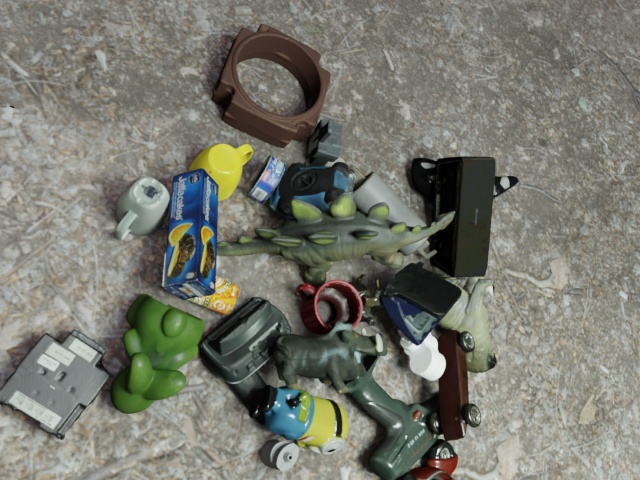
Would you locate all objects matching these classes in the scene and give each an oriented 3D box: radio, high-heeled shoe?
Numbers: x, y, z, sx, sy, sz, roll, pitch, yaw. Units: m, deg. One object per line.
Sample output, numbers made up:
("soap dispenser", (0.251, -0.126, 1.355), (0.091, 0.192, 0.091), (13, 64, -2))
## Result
("radio", (0.276, -0.050, 1.057), (0.073, 0.131, 0.229), (1, 100, -12))
("high-heeled shoe", (0.313, -0.140, 1.171), (0.249, 0.086, 0.145), (-22, 83, -24))

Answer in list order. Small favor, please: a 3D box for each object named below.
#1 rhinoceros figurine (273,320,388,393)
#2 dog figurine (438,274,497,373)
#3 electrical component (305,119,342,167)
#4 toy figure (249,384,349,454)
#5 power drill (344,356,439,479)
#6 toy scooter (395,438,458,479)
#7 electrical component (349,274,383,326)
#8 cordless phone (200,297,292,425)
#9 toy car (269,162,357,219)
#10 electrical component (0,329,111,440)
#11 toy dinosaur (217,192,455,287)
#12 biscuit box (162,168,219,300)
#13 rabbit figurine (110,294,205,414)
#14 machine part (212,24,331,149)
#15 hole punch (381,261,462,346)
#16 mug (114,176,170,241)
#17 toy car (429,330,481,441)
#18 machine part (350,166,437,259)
("rhinoceros figurine", (0.016, 0.185, 0.871), (0.190, 0.073, 0.112), (1, 89, -18))
("dog figurine", (0.259, 0.166, 1.054), (0.172, 0.121, 0.190), (2, 91, 11))
("electrical component", (0.013, -0.190, 1.030), (0.048, 0.119, 0.075), (12, 67, -21))
("toy figure", (-0.026, 0.283, 0.868), (0.180, 0.082, 0.089), (37, 67, -27))
("power drill", (0.135, 0.289, 0.965), (0.232, 0.086, 0.207), (-41, 100, -38))
("toy scooter", (0.192, 0.451, 0.941), (0.184, 0.075, 0.135), (-24, 86, -33))
("electrical component", (0.079, 0.106, 0.985), (0.045, 0.102, 0.078), (-12, 102, -21))
("cordless phone", (-0.095, 0.202, 0.894), (0.146, 0.089, 0.184), (-39, 104, -30))
("toy car", (-0.004, -0.078, 0.992), (0.162, 0.102, 0.109), (-4, 54, 19))
("electrical component", (-0.372, 0.198, 0.769), (0.115, 0.058, 0.134), (39, 62, -11))
("toy dinosaur", (-0.002, -0.003, 0.922), (0.472, 0.198, 0.105), (-12, 65, 6))
("biscuit box", (-0.200, -0.012, 0.845), (0.059, 0.062, 0.203), (-12, 62, 14))
("rabbit figurine", (-0.243, 0.183, 0.795), (0.121, 0.159, 0.170), (30, 79, -25))
("machine part", (-0.090, -0.296, 1.035), (0.201, 0.087, 0.201), (22, 67, -15))
("hole punch", (0.174, 0.112, 0.962), (0.116, 0.092, 0.142), (34, 40, 20))
("mug", (-0.289, -0.052, 0.856), (0.081, 0.107, 0.109), (42, 60, -6))
("toy car", (0.239, 0.255, 0.955), (0.053, 0.089, 0.202), (33, 44, -32))
("machine part", (0.137, -0.051, 1.068), (0.243, 0.079, 0.079), (45, 62, -7))
